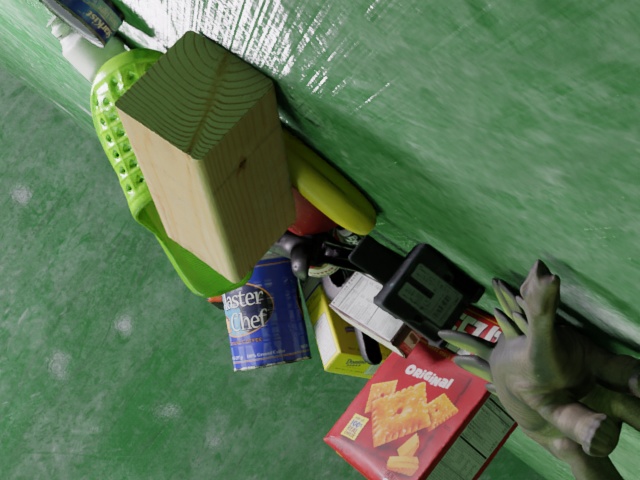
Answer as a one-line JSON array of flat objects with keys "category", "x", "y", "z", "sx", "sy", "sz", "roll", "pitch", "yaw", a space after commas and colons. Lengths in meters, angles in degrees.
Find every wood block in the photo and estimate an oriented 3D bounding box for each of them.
[{"category": "wood block", "x": -0.087, "y": -0.061, "z": 0.886, "sx": 0.090, "sy": 0.090, "sz": 0.206, "roll": 34, "pitch": 159, "yaw": 20}]

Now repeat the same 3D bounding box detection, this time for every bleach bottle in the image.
[{"category": "bleach bottle", "x": -0.189, "y": -0.154, "z": 1.149, "sx": 0.250, "sy": 0.068, "sz": 0.103, "roll": 42, "pitch": 173, "yaw": -24}]

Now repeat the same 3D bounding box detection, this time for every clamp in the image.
[{"category": "clamp", "x": 0.047, "y": 0.070, "z": 1.305, "sx": 0.039, "sy": 0.120, "sz": 0.172, "roll": 17, "pitch": -167, "yaw": -41}, {"category": "clamp", "x": 0.002, "y": 0.011, "z": 1.141, "sx": 0.164, "sy": 0.036, "sz": 0.210, "roll": 8, "pitch": -170, "yaw": -31}]

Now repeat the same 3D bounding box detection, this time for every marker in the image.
[{"category": "marker", "x": 0.037, "y": -0.005, "z": 1.197, "sx": 0.020, "sy": 0.020, "sz": 0.121, "roll": 33, "pitch": 173, "yaw": 33}]

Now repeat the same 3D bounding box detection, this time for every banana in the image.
[{"category": "banana", "x": -0.011, "y": -0.057, "z": 0.966, "sx": 0.197, "sy": 0.037, "sz": 0.070, "roll": 40, "pitch": 172, "yaw": -27}]

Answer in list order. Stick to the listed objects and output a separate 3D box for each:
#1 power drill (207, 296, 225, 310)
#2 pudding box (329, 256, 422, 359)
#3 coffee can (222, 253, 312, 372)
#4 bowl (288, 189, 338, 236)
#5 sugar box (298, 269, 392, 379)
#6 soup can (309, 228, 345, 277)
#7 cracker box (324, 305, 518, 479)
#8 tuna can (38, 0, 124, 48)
[{"category": "power drill", "x": -0.108, "y": 0.018, "z": 1.492, "sx": 0.057, "sy": 0.187, "sz": 0.184, "roll": -19, "pitch": 137, "yaw": 30}, {"category": "pudding box", "x": 0.076, "y": 0.065, "z": 1.160, "sx": 0.114, "sy": 0.090, "sz": 0.039, "roll": 30, "pitch": 170, "yaw": 49}, {"category": "coffee can", "x": -0.072, "y": 0.092, "z": 1.374, "sx": 0.103, "sy": 0.102, "sz": 0.140, "roll": 125, "pitch": 135, "yaw": -84}, {"category": "bowl", "x": -0.038, "y": -0.053, "z": 1.084, "sx": 0.162, "sy": 0.055, "sz": 0.162, "roll": 37, "pitch": 174, "yaw": 4}, {"category": "sugar box", "x": 0.033, "y": 0.094, "z": 1.372, "sx": 0.093, "sy": 0.048, "sz": 0.176, "roll": 13, "pitch": -138, "yaw": -31}, {"category": "soup can", "x": -0.008, "y": 0.002, "z": 1.266, "sx": 0.068, "sy": 0.068, "sz": 0.102, "roll": 35, "pitch": 174, "yaw": 17}, {"category": "cracker box", "x": 0.123, "y": 0.173, "z": 1.124, "sx": 0.072, "sy": 0.213, "sz": 0.164, "roll": 42, "pitch": 172, "yaw": -31}, {"category": "tuna can", "x": -0.223, "y": -0.216, "z": 0.980, "sx": 0.086, "sy": 0.033, "sz": 0.086, "roll": 36, "pitch": 174, "yaw": 4}]
